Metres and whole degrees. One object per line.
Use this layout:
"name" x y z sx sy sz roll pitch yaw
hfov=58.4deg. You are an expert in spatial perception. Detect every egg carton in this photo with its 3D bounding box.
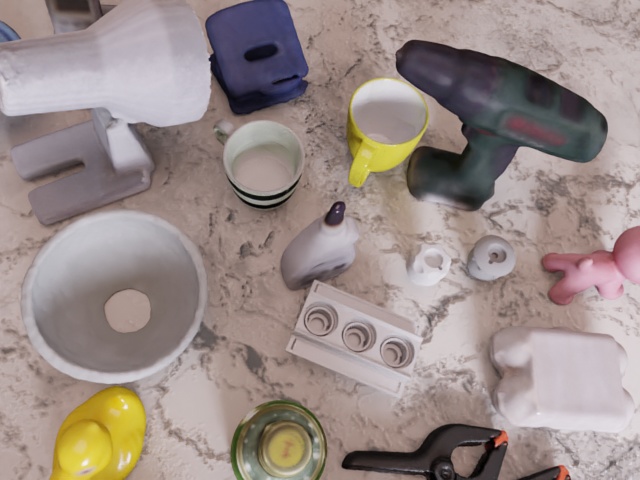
"egg carton" 0.253 0.145 0.604 0.150 0.069 0.107 5 68 -8

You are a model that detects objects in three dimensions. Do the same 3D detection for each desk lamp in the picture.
"desk lamp" -0.210 -0.125 0.551 0.203 0.213 0.118 -25 75 -18

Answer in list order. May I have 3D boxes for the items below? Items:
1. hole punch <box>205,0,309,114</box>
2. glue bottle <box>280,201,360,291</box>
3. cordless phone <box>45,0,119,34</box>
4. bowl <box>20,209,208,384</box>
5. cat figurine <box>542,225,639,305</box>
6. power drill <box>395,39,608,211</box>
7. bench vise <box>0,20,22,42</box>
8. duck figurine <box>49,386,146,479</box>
"hole punch" -0.071 -0.217 0.677 0.109 0.091 0.101 -23 74 -17
"glue bottle" 0.005 0.002 0.560 0.078 0.173 0.037 -18 73 -15
"cordless phone" -0.213 -0.226 0.605 0.148 0.185 0.094 -3 70 -11
"bowl" -0.192 0.059 0.558 0.167 0.074 0.167 3 69 -8
"cat figurine" 0.334 0.023 0.639 0.128 0.117 0.067 -6 70 -12
"power drill" 0.167 -0.113 0.613 0.229 0.208 0.075 11 68 -5
"bench vise" -0.372 -0.164 0.535 0.121 0.219 0.208 32 67 4
"duck figurine" -0.200 0.178 0.505 0.077 0.086 0.105 26 67 1
